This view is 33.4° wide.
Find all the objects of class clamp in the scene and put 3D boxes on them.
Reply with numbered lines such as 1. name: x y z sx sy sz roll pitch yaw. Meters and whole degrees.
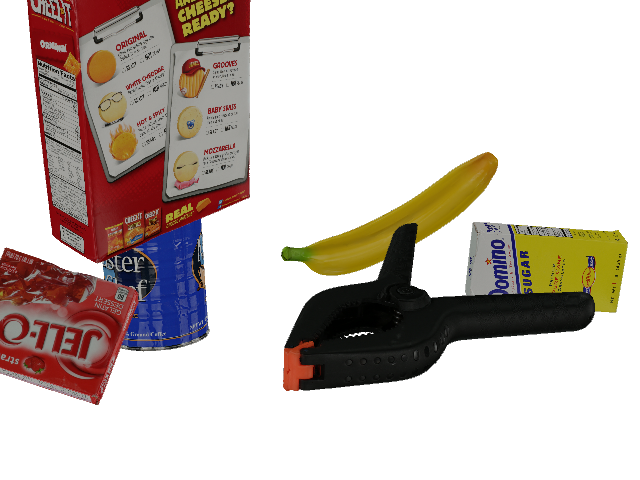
1. clamp: 0.050 0.043 0.690 0.209 0.036 0.165 -17 30 -34

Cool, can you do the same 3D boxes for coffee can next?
1. coffee can: -0.166 0.028 1.065 0.103 0.140 0.103 -2 14 0

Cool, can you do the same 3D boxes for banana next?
1. banana: 0.066 -0.014 0.914 0.198 0.037 0.069 -27 -17 9

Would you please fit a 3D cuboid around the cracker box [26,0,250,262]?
1. cracker box: -0.133 -0.112 0.817 0.072 0.214 0.163 25 36 36

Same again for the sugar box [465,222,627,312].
1. sugar box: 0.264 0.032 1.257 0.176 0.093 0.048 2 20 -1

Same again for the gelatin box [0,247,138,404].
1. gelatin box: -0.167 0.054 0.666 0.089 0.073 0.030 18 -20 -2
